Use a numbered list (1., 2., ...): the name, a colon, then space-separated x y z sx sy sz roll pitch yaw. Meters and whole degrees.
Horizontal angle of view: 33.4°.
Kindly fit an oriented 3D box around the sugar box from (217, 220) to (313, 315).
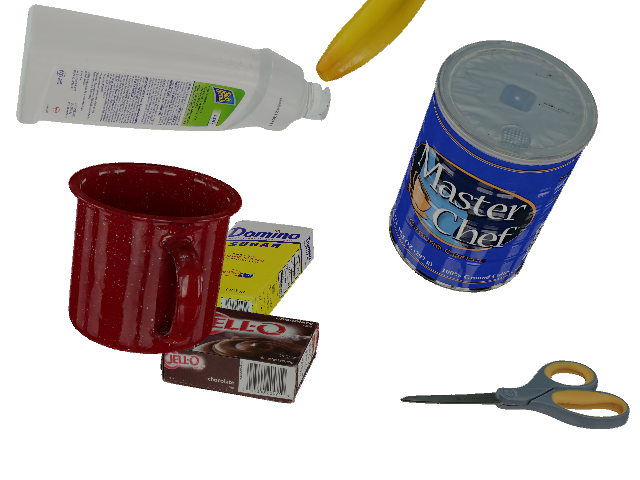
1. sugar box: -0.078 0.033 1.139 0.093 0.048 0.176 7 29 16

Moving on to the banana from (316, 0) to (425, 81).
1. banana: 0.057 -0.198 0.835 0.070 0.197 0.037 -11 -46 42

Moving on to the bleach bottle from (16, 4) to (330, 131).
1. bleach bottle: -0.117 -0.127 0.882 0.250 0.068 0.103 7 -31 -16

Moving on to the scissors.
1. scissors: 0.170 0.129 0.943 0.201 0.016 0.096 9 27 0

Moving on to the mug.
1. mug: -0.089 0.014 0.577 0.093 0.081 0.117 -2 23 -29

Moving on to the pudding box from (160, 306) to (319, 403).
1. pudding box: -0.065 0.091 0.883 0.113 0.039 0.090 10 21 8

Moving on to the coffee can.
1. coffee can: 0.110 -0.047 0.710 0.102 0.103 0.140 0 -37 -12
